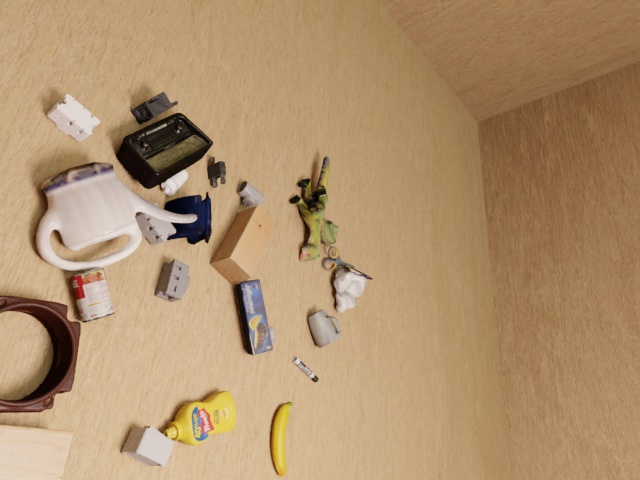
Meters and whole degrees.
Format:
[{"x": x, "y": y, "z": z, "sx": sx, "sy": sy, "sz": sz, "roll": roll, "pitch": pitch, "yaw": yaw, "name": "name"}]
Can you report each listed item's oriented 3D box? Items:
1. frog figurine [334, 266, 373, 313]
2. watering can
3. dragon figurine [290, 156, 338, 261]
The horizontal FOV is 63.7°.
[{"x": 0.096, "y": 0.178, "z": 1.828, "sx": 0.136, "sy": 0.124, "sz": 0.159, "roll": 25, "pitch": 92, "yaw": -55, "name": "frog figurine"}, {"x": -0.460, "y": -0.070, "z": 1.150, "sx": 0.352, "sy": 0.103, "sz": 0.223, "roll": -27, "pitch": 99, "yaw": -37, "name": "watering can"}, {"x": 0.006, "y": -0.092, "z": 1.830, "sx": 0.420, "sy": 0.122, "sz": 0.237, "roll": -64, "pitch": 144, "yaw": -41, "name": "dragon figurine"}]
